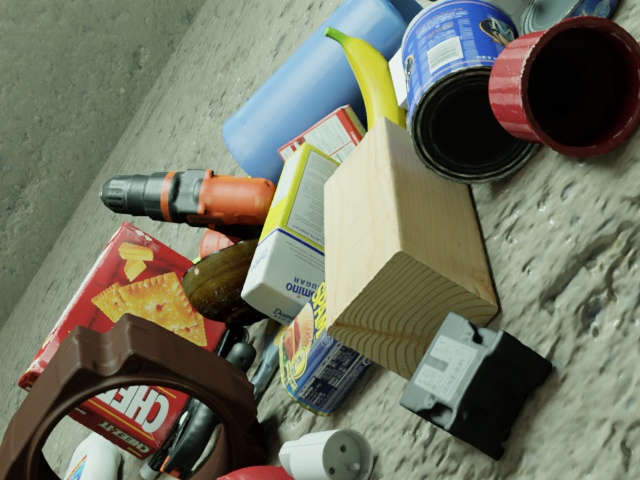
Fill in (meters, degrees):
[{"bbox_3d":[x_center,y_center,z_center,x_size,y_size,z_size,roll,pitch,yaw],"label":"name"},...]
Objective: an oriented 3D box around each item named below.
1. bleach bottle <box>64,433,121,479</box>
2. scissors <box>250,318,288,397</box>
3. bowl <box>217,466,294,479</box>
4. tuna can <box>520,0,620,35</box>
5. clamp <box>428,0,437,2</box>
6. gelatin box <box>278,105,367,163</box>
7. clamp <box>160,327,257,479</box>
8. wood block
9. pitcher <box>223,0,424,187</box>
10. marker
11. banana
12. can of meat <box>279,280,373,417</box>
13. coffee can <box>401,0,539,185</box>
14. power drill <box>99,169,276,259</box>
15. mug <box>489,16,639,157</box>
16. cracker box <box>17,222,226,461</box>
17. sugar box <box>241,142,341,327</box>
[{"bbox_3d":[-0.280,0.314,1.254,0.103,0.068,0.251,-52,17,16],"label":"bleach bottle"},{"bbox_3d":[-0.059,0.127,1.060,0.202,0.016,0.096,-57,17,5],"label":"scissors"},{"bbox_3d":[-0.072,0.242,0.853,0.162,0.055,0.162,-49,22,26],"label":"bowl"},{"bbox_3d":[0.203,-0.189,0.863,0.086,0.033,0.086,-49,21,26],"label":"tuna can"},{"bbox_3d":[0.130,-0.260,0.956,0.210,0.036,0.164,-25,38,62],"label":"clamp"},{"bbox_3d":[0.011,-0.084,1.088,0.089,0.073,0.030,-32,1,28],"label":"gelatin box"},{"bbox_3d":[-0.110,0.166,1.081,0.120,0.039,0.171,140,154,-82],"label":"clamp"},{"bbox_3d":[0.063,0.002,0.831,0.090,0.090,0.206,-50,21,26],"label":"wood block"},{"bbox_3d":[0.021,-0.153,1.148,0.243,0.149,0.145,-45,8,26],"label":"pitcher"},{"bbox_3d":[-0.156,0.214,1.160,0.121,0.020,0.020,-52,20,17],"label":"marker"},{"bbox_3d":[0.051,-0.115,1.039,0.037,0.069,0.198,120,141,-74],"label":"banana"},{"bbox_3d":[0.010,0.085,0.891,0.084,0.057,0.102,-54,18,22],"label":"can of meat"},{"bbox_3d":[0.120,-0.124,0.864,0.103,0.102,0.140,-48,21,27],"label":"coffee can"},{"bbox_3d":[-0.118,-0.017,1.121,0.187,0.184,0.057,57,-139,-66],"label":"power drill"},{"bbox_3d":[0.178,-0.111,0.743,0.117,0.093,0.081,-28,12,-6],"label":"mug"},{"bbox_3d":[-0.206,0.109,1.189,0.072,0.164,0.213,-40,20,56],"label":"cracker box"},{"bbox_3d":[-0.007,0.001,1.003,0.048,0.093,0.176,-38,27,49],"label":"sugar box"}]
